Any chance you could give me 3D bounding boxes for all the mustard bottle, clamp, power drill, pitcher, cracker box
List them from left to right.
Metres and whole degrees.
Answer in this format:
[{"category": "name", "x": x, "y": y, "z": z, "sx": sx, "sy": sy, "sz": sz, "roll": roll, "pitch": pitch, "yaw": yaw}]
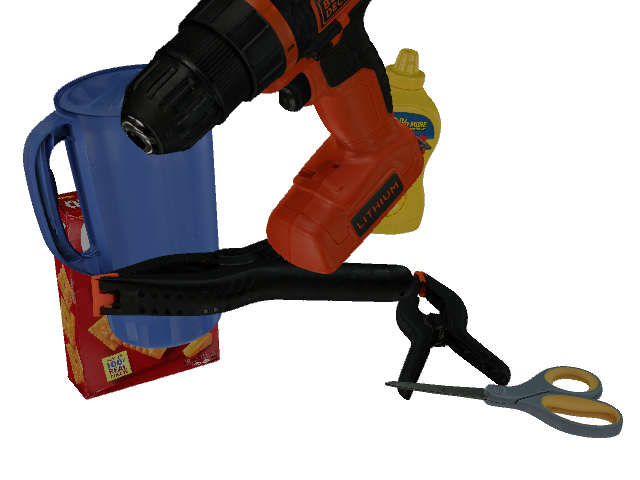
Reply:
[{"category": "cracker box", "x": -0.197, "y": 0.047, "z": 1.155, "sx": 0.163, "sy": 0.214, "sz": 0.072, "roll": -13, "pitch": 24, "yaw": -29}, {"category": "pitcher", "x": -0.162, "y": -0.025, "z": 0.954, "sx": 0.149, "sy": 0.243, "sz": 0.145, "roll": -1, "pitch": 27, "yaw": 5}, {"category": "clamp", "x": -0.052, "y": 0.027, "z": 0.742, "sx": 0.209, "sy": 0.036, "sz": 0.165, "roll": -9, "pitch": 14, "yaw": -33}, {"category": "power drill", "x": -0.011, "y": -0.066, "z": 0.551, "sx": 0.057, "sy": 0.184, "sz": 0.187, "roll": 30, "pitch": -25, "yaw": 30}, {"category": "mustard bottle", "x": 0.072, "y": -0.102, "z": 1.088, "sx": 0.096, "sy": 0.192, "sz": 0.058, "roll": 4, "pitch": 27, "yaw": -14}, {"category": "clamp", "x": 0.138, "y": 0.102, "z": 1.162, "sx": 0.120, "sy": 0.171, "sz": 0.039, "roll": 3, "pitch": -44, "yaw": -6}]

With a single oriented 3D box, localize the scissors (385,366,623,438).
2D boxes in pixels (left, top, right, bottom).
[{"category": "scissors", "x": 0.164, "y": 0.127, "z": 0.937, "sx": 0.202, "sy": 0.016, "sz": 0.096, "roll": 14, "pitch": 29, "yaw": 12}]
